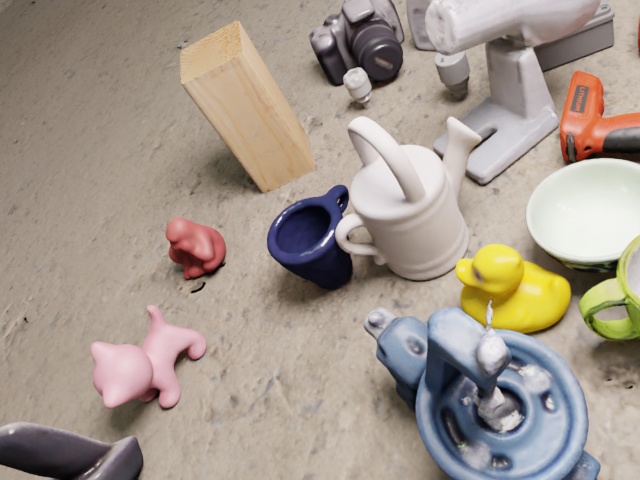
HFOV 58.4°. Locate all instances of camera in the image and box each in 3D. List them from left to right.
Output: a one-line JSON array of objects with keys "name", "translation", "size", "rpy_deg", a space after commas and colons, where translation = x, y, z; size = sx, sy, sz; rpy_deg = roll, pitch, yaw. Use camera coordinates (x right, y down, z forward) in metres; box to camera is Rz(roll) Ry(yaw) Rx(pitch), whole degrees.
[{"name": "camera", "translation": [0.062, -0.302, 0.874], "size": [0.143, 0.101, 0.136], "rpy_deg": [-25, 46, 10]}]

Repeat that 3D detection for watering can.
[{"name": "watering can", "translation": [0.087, -0.056, 0.590], "size": [0.100, 0.195, 0.173], "rpy_deg": [22, 67, 40]}]

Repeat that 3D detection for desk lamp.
[{"name": "desk lamp", "translation": [0.206, -0.207, 0.633], "size": [0.203, 0.214, 0.117], "rpy_deg": [-40, 45, -5]}]

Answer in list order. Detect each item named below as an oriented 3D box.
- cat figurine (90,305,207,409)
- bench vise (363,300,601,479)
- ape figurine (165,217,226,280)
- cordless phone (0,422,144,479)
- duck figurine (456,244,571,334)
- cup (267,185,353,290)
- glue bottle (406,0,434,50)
[{"name": "cat figurine", "translation": [-0.204, 0.136, 0.652], "size": [0.067, 0.118, 0.128], "rpy_deg": [3, 56, 32]}, {"name": "bench vise", "translation": [0.095, 0.108, 0.430], "size": [0.206, 0.220, 0.121], "rpy_deg": [12, 61, 36]}, {"name": "ape figurine", "translation": [-0.171, 0.005, 0.759], "size": [0.077, 0.092, 0.076], "rpy_deg": [28, 71, 42]}, {"name": "cordless phone", "translation": [-0.281, 0.233, 0.568], "size": [0.147, 0.186, 0.094], "rpy_deg": [-30, 45, 5]}, {"name": "duck figurine", "translation": [0.177, 0.038, 0.537], "size": [0.104, 0.086, 0.077], "rpy_deg": [1, 55, 31]}, {"name": "cup", "translation": [0.006, 0.002, 0.658], "size": [0.091, 0.095, 0.118], "rpy_deg": [22, 67, 40]}, {"name": "glue bottle", "translation": [0.150, -0.349, 0.811], "size": [0.077, 0.174, 0.037], "rpy_deg": [19, 65, 39]}]
